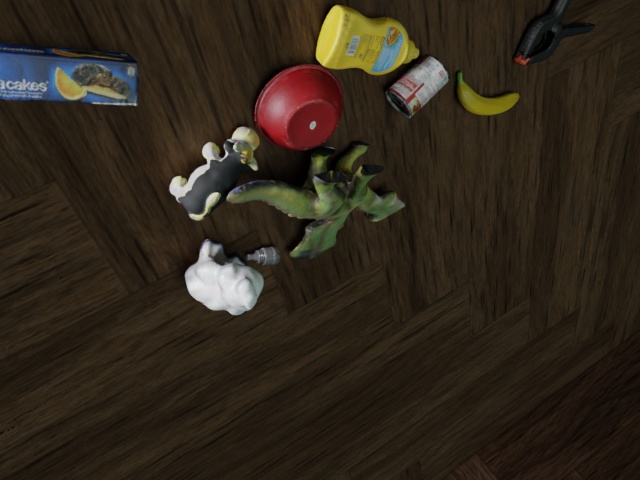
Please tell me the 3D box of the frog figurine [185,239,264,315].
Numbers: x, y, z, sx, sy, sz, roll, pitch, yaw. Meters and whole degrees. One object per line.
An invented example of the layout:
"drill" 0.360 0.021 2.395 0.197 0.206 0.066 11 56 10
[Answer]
"frog figurine" -0.160 0.085 0.900 0.123 0.162 0.134 -32 132 -10

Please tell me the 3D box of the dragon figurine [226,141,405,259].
"dragon figurine" 0.003 -0.048 0.960 0.413 0.124 0.237 -17 137 -31
